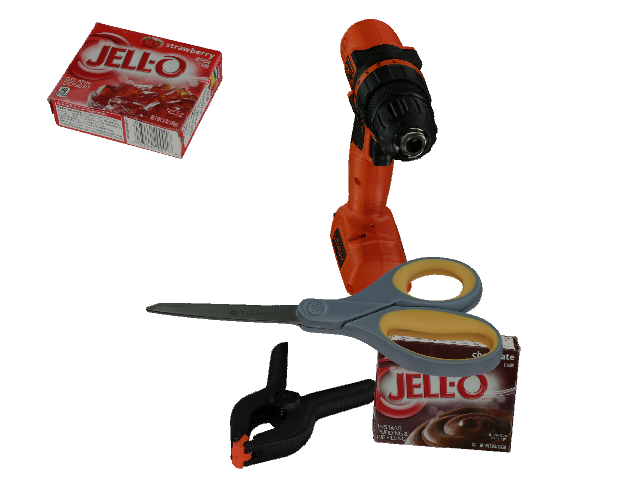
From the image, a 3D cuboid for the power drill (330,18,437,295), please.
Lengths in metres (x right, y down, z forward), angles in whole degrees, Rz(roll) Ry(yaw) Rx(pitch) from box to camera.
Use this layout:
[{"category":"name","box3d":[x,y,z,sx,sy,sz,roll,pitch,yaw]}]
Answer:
[{"category":"power drill","box3d":[0.046,-0.053,0.800,0.057,0.188,0.184,0,32,-7]}]

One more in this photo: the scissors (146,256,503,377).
[{"category":"scissors","box3d":[0.009,0.032,0.625,0.202,0.016,0.096,13,42,11]}]

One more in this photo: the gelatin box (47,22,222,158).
[{"category":"gelatin box","box3d":[-0.116,-0.097,0.675,0.089,0.073,0.030,15,-36,9]}]

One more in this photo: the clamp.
[{"category":"clamp","box3d":[-0.039,0.157,1.038,0.120,0.039,0.171,21,33,35]}]

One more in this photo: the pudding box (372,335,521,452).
[{"category":"pudding box","box3d":[0.100,0.119,0.859,0.113,0.090,0.039,3,18,3]}]
